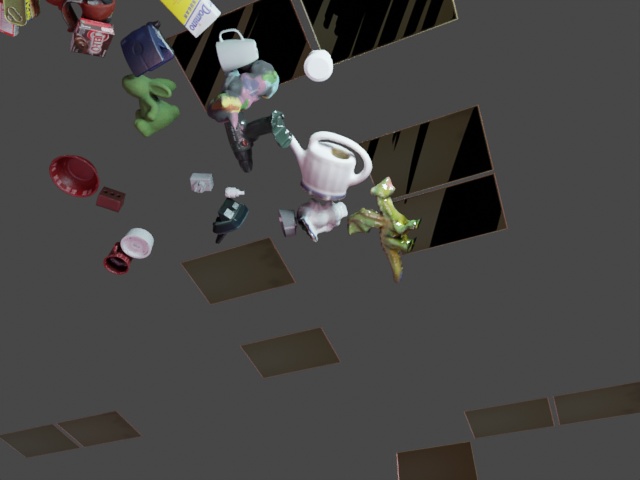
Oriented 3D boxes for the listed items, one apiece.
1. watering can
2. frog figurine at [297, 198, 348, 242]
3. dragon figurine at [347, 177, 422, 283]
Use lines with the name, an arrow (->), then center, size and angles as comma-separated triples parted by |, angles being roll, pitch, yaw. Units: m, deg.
watering can -> -0.013, -0.246, 1.612 | 0.348, 0.106, 0.219 | 20, 127, 6
frog figurine -> 0.005, -0.088, 1.742 | 0.161, 0.123, 0.135 | -39, 113, -13
dragon figurine -> 0.210, -0.028, 1.776 | 0.243, 0.125, 0.401 | 19, 126, 11
